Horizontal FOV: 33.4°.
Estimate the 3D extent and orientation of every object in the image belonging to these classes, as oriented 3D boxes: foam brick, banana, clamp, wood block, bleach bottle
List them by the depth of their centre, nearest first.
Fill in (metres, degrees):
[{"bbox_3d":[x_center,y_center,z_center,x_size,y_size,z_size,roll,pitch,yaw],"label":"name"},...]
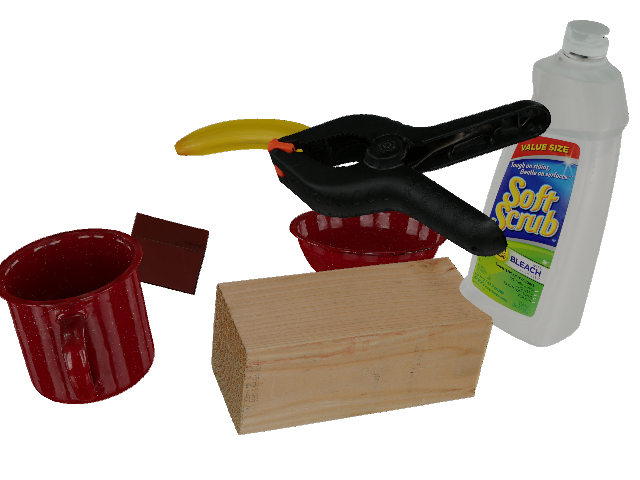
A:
[{"bbox_3d":[0.046,-0.036,0.632,0.172,0.039,0.120,-3,38,21],"label":"clamp"},{"bbox_3d":[0.171,-0.045,0.807,0.067,0.251,0.103,-23,42,-36],"label":"bleach bottle"},{"bbox_3d":[0.023,0.084,0.875,0.205,0.090,0.091,-6,35,-20],"label":"wood block"},{"bbox_3d":[-0.157,0.014,1.084,0.078,0.051,0.053,15,26,-7],"label":"foam brick"},{"bbox_3d":[-0.073,-0.118,1.270,0.198,0.037,0.069,8,40,16],"label":"banana"}]

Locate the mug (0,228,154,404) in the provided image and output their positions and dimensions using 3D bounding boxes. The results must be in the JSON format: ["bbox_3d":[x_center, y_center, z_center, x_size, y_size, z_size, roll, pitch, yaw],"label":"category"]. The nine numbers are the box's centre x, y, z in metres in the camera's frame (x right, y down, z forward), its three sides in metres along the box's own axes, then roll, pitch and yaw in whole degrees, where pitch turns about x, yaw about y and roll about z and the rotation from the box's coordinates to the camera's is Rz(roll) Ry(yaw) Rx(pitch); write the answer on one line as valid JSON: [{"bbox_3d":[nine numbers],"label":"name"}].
[{"bbox_3d":[-0.149,0.055,0.670,0.093,0.081,0.117,-12,29,-9],"label":"mug"}]

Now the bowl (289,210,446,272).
[{"bbox_3d":[0.048,0.012,1.090,0.162,0.055,0.162,2,17,-1],"label":"bowl"}]
